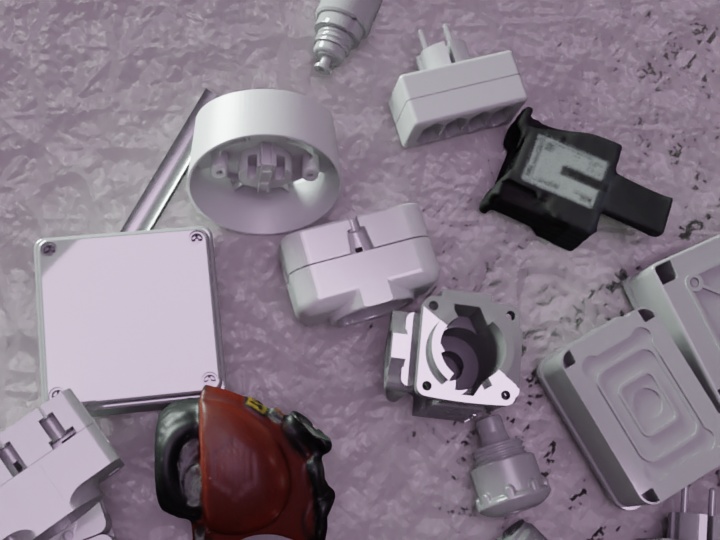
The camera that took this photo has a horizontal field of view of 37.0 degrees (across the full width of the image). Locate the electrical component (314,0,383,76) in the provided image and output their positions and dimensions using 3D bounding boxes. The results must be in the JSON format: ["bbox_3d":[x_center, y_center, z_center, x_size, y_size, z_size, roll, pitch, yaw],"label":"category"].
[{"bbox_3d":[-0.013,-0.172,0.753,0.040,0.040,0.078,22,74,-2],"label":"electrical component"}]

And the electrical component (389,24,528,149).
[{"bbox_3d":[0.062,-0.135,0.750,0.083,0.047,0.075,-15,79,-12],"label":"electrical component"}]

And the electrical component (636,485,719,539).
[{"bbox_3d":[0.216,0.177,0.691,0.066,0.047,0.076,9,75,-6],"label":"electrical component"}]

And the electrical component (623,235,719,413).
[{"bbox_3d":[0.254,0.031,0.729,0.109,0.056,0.108,-23,80,-13],"label":"electrical component"}]

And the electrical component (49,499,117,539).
[{"bbox_3d":[-0.180,0.192,0.624,0.089,0.061,0.150,-19,79,-13],"label":"electrical component"}]

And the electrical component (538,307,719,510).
[{"bbox_3d":[0.178,0.091,0.703,0.078,0.057,0.113,-28,81,-14],"label":"electrical component"}]

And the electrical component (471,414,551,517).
[{"bbox_3d":[0.092,0.124,0.690,0.048,0.048,0.062,-13,71,-11],"label":"electrical component"}]

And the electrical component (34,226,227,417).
[{"bbox_3d":[-0.143,0.034,0.673,0.109,0.056,0.108,-5,76,-9],"label":"electrical component"}]

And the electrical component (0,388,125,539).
[{"bbox_3d":[-0.178,0.116,0.584,0.089,0.050,0.055,-35,82,-15],"label":"electrical component"}]

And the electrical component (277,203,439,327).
[{"bbox_3d":[0.000,0.000,0.703,0.095,0.053,0.059,-15,78,-11],"label":"electrical component"}]

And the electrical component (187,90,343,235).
[{"bbox_3d":[-0.061,-0.071,0.693,0.099,0.099,0.064,1,69,-8],"label":"electrical component"}]

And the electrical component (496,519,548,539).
[{"bbox_3d":[0.108,0.190,0.674,0.055,0.045,0.045,45,74,5],"label":"electrical component"}]
